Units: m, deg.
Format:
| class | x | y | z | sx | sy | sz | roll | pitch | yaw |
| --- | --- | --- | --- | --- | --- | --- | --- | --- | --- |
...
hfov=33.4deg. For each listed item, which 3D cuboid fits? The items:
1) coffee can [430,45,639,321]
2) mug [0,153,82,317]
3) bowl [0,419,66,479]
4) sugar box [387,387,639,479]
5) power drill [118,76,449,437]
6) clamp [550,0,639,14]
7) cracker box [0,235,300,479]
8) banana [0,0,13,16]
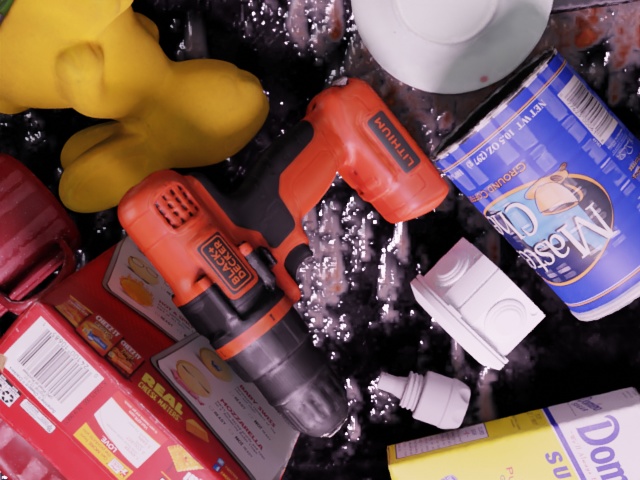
| class | x | y | z | sx | sy | sz | roll | pitch | yaw |
| --- | --- | --- | --- | --- | --- | --- | --- | --- | --- |
| coffee can | 0.153 | -0.035 | 0.664 | 0.103 | 0.103 | 0.140 | -43 | 94 | 8 |
| mug | -0.201 | 0.004 | 0.681 | 0.081 | 0.093 | 0.117 | -43 | 54 | -19 |
| bowl | -0.157 | 0.128 | 0.710 | 0.162 | 0.055 | 0.162 | 20 | 134 | 21 |
| sugar box | 0.142 | 0.167 | 0.724 | 0.176 | 0.048 | 0.093 | -15 | 97 | 7 |
| power drill | -0.004 | 0.001 | 0.651 | 0.187 | 0.057 | 0.184 | -42 | 98 | -33 |
| clamp | 0.242 | -0.147 | 0.674 | 0.210 | 0.036 | 0.164 | -38 | 94 | 11 |
| cracker box | -0.091 | 0.084 | 0.640 | 0.164 | 0.213 | 0.072 | 45 | 105 | -3 |
| banana | -0.211 | -0.250 | 0.688 | 0.069 | 0.037 | 0.198 | -16 | 97 | 6 |
